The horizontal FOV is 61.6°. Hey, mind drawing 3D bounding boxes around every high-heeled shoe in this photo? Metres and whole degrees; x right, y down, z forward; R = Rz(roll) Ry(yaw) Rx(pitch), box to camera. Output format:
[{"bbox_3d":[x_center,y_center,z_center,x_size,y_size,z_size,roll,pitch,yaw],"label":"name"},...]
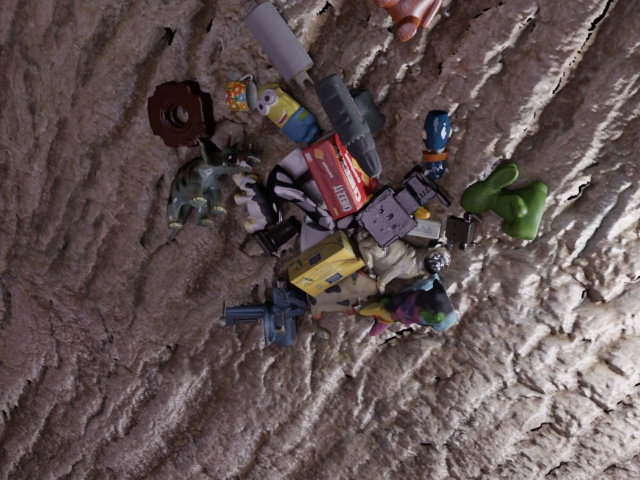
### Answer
[{"bbox_3d":[-0.003,-0.101,1.274,0.249,0.086,0.145,2,102,-6],"label":"high-heeled shoe"}]

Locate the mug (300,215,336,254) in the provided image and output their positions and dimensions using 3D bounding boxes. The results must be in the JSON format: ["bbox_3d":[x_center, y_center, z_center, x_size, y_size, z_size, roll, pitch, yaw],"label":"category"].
[{"bbox_3d":[-0.003,-0.004,1.372,0.109,0.081,0.107,7,127,-18],"label":"mug"}]

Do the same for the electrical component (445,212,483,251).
[{"bbox_3d":[0.342,-0.022,1.276,0.078,0.045,0.102,15,115,42],"label":"electrical component"}]

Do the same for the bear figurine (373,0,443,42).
[{"bbox_3d":[0.222,-0.503,1.072,0.196,0.132,0.120,-28,104,31],"label":"bear figurine"}]

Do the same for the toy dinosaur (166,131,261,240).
[{"bbox_3d":[-0.318,-0.140,1.376,0.405,0.131,0.192,-22,64,47],"label":"toy dinosaur"}]

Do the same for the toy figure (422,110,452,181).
[{"bbox_3d":[0.264,-0.212,1.214,0.064,0.058,0.154,8,118,20],"label":"toy figure"}]

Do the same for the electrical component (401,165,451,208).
[{"bbox_3d":[0.248,-0.113,1.249,0.119,0.075,0.048,46,115,-8],"label":"electrical component"}]

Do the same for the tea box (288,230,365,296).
[{"bbox_3d":[0.014,0.060,1.339,0.169,0.068,0.098,-35,133,22],"label":"tea box"}]

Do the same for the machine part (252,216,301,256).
[{"bbox_3d":[-0.111,-0.014,1.416,0.139,0.039,0.084,-26,96,26],"label":"machine part"}]

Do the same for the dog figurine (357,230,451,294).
[{"bbox_3d":[0.205,0.024,1.315,0.191,0.121,0.172,-27,105,10],"label":"dog figurine"}]

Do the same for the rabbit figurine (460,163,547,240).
[{"bbox_3d":[0.402,-0.089,1.185,0.170,0.121,0.159,16,108,8],"label":"rabbit figurine"}]

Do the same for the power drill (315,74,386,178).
[{"bbox_3d":[0.081,-0.250,1.171,0.086,0.207,0.232,-29,98,30],"label":"power drill"}]

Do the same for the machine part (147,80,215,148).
[{"bbox_3d":[-0.352,-0.316,1.357,0.180,0.056,0.179,6,112,15],"label":"machine part"}]

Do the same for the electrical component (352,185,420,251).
[{"bbox_3d":[0.159,-0.058,1.229,0.134,0.058,0.115,-41,100,15],"label":"electrical component"}]

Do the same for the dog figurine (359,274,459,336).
[{"bbox_3d":[0.212,0.177,1.325,0.219,0.192,0.108,-25,110,8],"label":"dog figurine"}]

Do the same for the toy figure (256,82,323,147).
[{"bbox_3d":[-0.074,-0.294,1.270,0.180,0.089,0.082,38,103,-11],"label":"toy figure"}]

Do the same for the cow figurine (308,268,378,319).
[{"bbox_3d":[0.059,0.131,1.401,0.195,0.085,0.127,-10,114,21],"label":"cow figurine"}]

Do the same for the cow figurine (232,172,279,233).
[{"bbox_3d":[-0.163,-0.109,1.375,0.098,0.068,0.167,-12,107,21],"label":"cow figurine"}]

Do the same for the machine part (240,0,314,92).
[{"bbox_3d":[-0.092,-0.446,1.215,0.079,0.079,0.243,-32,98,25],"label":"machine part"}]

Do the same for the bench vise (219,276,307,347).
[{"bbox_3d":[-0.155,0.199,1.458,0.241,0.129,0.223,-1,132,-2],"label":"bench vise"}]
